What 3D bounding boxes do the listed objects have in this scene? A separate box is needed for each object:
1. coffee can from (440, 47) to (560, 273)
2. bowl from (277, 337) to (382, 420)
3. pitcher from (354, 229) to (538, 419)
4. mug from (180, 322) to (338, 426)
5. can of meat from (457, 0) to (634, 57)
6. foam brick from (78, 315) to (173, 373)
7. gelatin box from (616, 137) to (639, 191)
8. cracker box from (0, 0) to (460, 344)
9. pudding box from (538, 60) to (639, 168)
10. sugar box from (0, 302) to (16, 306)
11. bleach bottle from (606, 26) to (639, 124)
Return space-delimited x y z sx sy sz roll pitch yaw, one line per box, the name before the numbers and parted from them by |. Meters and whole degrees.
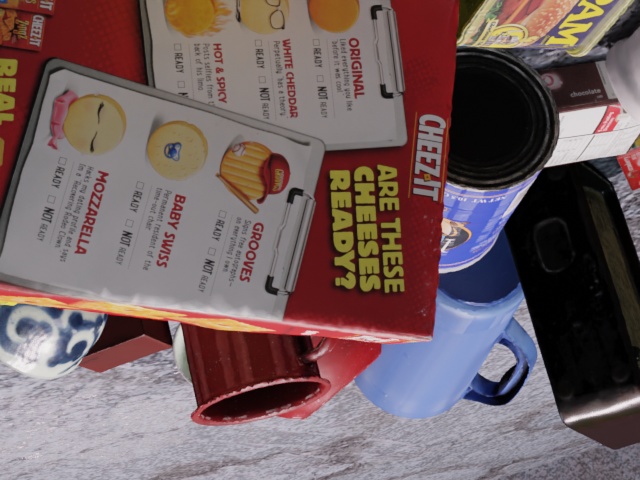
coffee can | 0.088 -0.050 0.708 0.102 0.103 0.140 -10 159 -10
bowl | 0.003 0.110 0.950 0.162 0.055 0.162 -40 175 -5
pitcher | 0.120 0.073 0.992 0.149 0.145 0.243 -10 155 -14
mug | -0.038 0.065 0.696 0.117 0.081 0.093 -29 155 32
can of meat | 0.117 -0.144 0.562 0.083 0.057 0.102 -2 155 -21
foam brick | -0.178 0.077 0.933 0.078 0.051 0.053 -20 157 14
gelatin box | 0.278 -0.075 0.864 0.073 0.030 0.089 -21 157 17
cracker box | -0.052 -0.044 0.489 0.213 0.164 0.072 7 172 -13
pudding box | 0.179 -0.088 0.762 0.113 0.039 0.090 -8 158 -8
sugar box | -0.245 -0.017 0.602 0.175 0.093 0.048 9 149 -44
bleach bottle | 0.272 -0.160 0.610 0.102 0.068 0.251 -7 155 -21
